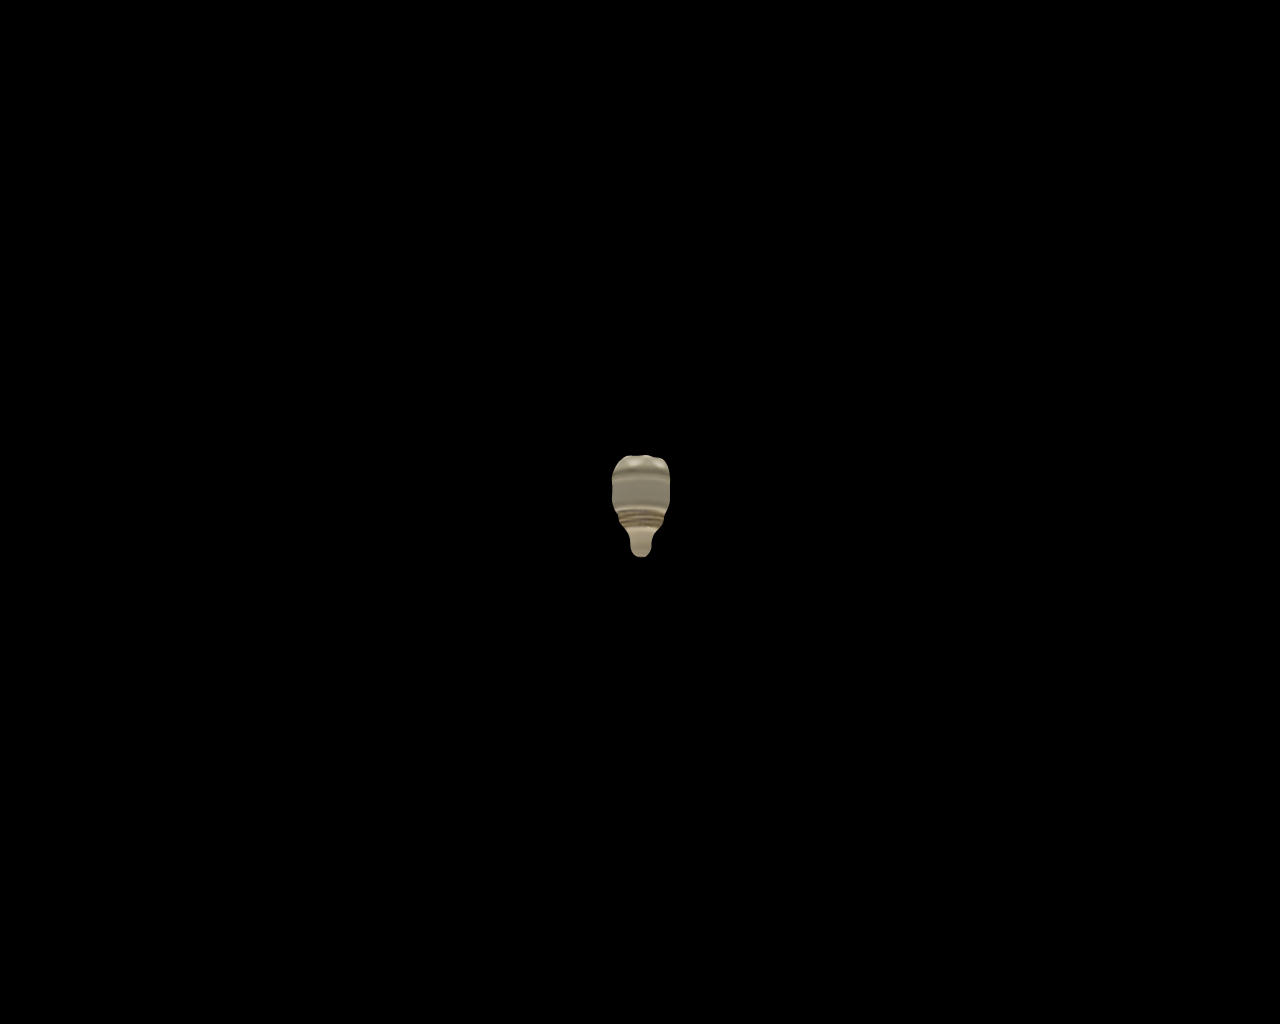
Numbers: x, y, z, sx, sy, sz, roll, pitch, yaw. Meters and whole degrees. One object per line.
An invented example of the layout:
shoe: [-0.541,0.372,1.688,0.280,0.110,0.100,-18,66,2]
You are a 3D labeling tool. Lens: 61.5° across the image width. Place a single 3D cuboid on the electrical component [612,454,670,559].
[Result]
electrical component: [0.001,-0.003,0.650,0.035,0.061,0.035,0,-9,0]
